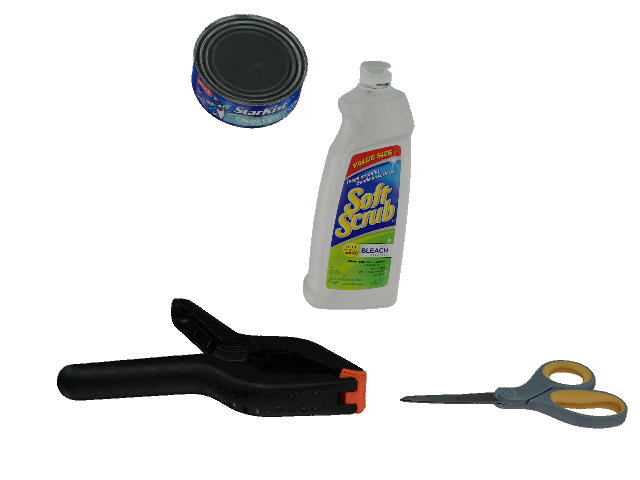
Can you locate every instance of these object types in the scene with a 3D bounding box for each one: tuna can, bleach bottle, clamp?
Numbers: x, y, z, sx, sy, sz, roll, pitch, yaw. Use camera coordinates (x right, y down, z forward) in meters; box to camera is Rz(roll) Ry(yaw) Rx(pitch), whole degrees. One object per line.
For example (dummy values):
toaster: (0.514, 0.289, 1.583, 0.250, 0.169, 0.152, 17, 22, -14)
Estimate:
tuna can: (-0.054, -0.127, 0.806, 0.086, 0.086, 0.034, 0, -30, -12)
bleach bottle: (0.039, -0.055, 1.074, 0.102, 0.251, 0.068, 0, 24, -7)
clamp: (-0.063, 0.088, 0.786, 0.210, 0.036, 0.164, 6, 20, 16)

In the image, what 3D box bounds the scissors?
scissors: (0.169, 0.129, 0.946, 0.201, 0.016, 0.096, 9, 27, -1)
